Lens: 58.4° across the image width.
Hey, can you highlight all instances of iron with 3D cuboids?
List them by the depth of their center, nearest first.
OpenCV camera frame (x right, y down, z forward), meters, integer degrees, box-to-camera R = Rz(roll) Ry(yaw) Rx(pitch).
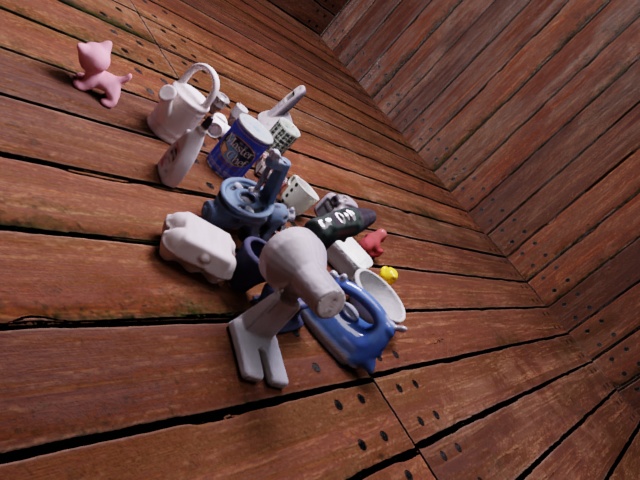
[{"bbox_3d":[0.055,0.148,1.204,0.258,0.141,0.119,46,22,1],"label":"iron"}]

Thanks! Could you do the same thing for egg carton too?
[{"bbox_3d":[-0.222,0.015,1.052,0.151,0.069,0.107,31,26,-30],"label":"egg carton"}]

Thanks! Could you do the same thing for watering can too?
[{"bbox_3d":[-0.306,-0.317,1.312,0.101,0.193,0.173,40,23,-11],"label":"watering can"}]

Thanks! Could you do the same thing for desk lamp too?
[{"bbox_3d":[-0.054,0.110,0.989,0.118,0.213,0.203,24,30,-40],"label":"desk lamp"}]

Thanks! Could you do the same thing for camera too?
[{"bbox_3d":[0.076,-0.063,1.652,0.137,0.100,0.143,22,32,-43],"label":"camera"}]

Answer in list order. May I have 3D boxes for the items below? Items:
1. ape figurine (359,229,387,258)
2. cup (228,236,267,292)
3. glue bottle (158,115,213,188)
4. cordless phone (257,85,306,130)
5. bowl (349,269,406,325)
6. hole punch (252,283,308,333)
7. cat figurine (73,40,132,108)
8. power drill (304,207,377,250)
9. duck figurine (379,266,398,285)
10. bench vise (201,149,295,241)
[{"bbox_3d":[0.162,0.004,1.696,0.076,0.092,0.077,21,32,-45],"label":"ape figurine"},{"bbox_3d":[-0.123,0.063,1.105,0.118,0.094,0.091,38,23,-15],"label":"cup"},{"bbox_3d":[-0.273,-0.192,1.182,0.037,0.173,0.078,21,32,-45],"label":"glue bottle"},{"bbox_3d":[-0.110,-0.402,1.802,0.094,0.184,0.147,29,27,-33],"label":"cordless phone"},{"bbox_3d":[0.126,0.155,1.400,0.168,0.074,0.167,37,24,-19],"label":"bowl"},{"bbox_3d":[-0.060,0.117,1.126,0.101,0.091,0.109,53,24,18],"label":"hole punch"},{"bbox_3d":[-0.466,-0.366,1.222,0.128,0.117,0.067,31,26,-31],"label":"cat figurine"},{"bbox_3d":[0.012,0.005,1.287,0.075,0.208,0.230,51,23,16],"label":"power drill"},{"bbox_3d":[0.172,0.114,1.534,0.078,0.086,0.104,33,25,-26],"label":"duck figurine"},{"bbox_3d":[-0.122,-0.101,1.224,0.121,0.219,0.208,53,24,18],"label":"bench vise"}]
